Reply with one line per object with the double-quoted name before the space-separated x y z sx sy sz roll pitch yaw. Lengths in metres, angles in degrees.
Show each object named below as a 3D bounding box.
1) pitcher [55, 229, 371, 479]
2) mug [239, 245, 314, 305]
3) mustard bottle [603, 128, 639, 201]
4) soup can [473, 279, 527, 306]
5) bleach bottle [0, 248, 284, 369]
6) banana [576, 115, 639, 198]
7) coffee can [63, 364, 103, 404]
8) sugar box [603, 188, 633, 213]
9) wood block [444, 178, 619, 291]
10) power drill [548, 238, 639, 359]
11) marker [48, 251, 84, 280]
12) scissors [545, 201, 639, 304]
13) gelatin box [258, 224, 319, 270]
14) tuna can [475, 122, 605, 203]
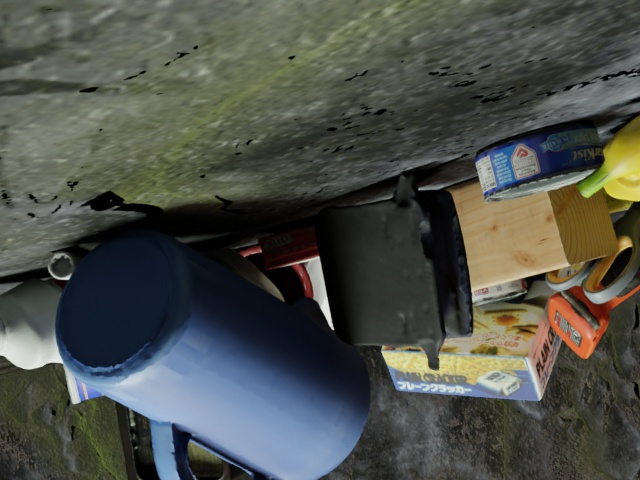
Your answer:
"pitcher" -0.074 0.096 0.757 0.145 0.149 0.242 -39 143 9
"mug" -0.051 0.061 1.022 0.093 0.117 0.081 -42 -175 -8
"mustard bottle" 0.262 -0.061 0.795 0.096 0.058 0.191 -17 174 38
"soup can" 0.156 0.010 1.036 0.068 0.102 0.068 -14 175 -1
"bleach bottle" -0.154 0.063 0.849 0.250 0.103 0.068 -8 128 -42
"banana" 0.257 -0.077 0.697 0.197 0.037 0.070 -16 167 -23
"coffee can" -0.172 0.086 0.996 0.140 0.103 0.103 -13 175 -13
"sugar box" 0.354 -0.064 1.080 0.094 0.048 0.175 -21 174 41
"wood block" 0.136 -0.002 0.924 0.207 0.090 0.090 -19 173 41
"power drill" 0.300 0.028 1.004 0.187 0.057 0.184 -42 158 -3
"marker" -0.169 0.022 0.769 0.020 0.020 0.121 -14 175 1
"scissors" 0.263 -0.018 0.939 0.096 0.016 0.201 -12 -145 46
"gelatin box" -0.006 0.001 0.914 0.073 0.030 0.089 -15 178 13
"tuna can" 0.150 -0.052 0.728 0.086 0.034 0.086 -13 175 -1
